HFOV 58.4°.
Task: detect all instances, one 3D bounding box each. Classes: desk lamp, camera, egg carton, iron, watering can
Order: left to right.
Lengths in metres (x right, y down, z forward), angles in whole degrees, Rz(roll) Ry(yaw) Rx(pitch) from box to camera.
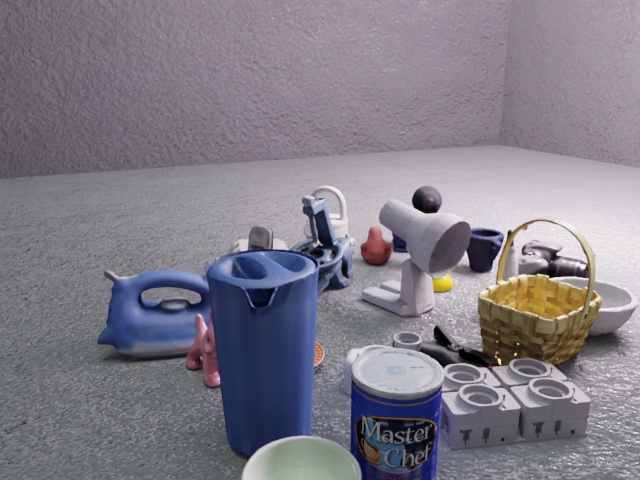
[{"bbox_3d":[-0.240,0.111,0.976,0.258,0.141,0.118,-3,17,-11],"label":"iron"},{"bbox_3d":[-0.140,0.040,1.341,0.150,0.069,0.107,-3,17,-10],"label":"egg carton"},{"bbox_3d":[0.016,-0.030,1.359,0.101,0.194,0.173,0,17,2],"label":"watering can"},{"bbox_3d":[0.180,0.035,1.105,0.118,0.214,0.202,-15,22,-40],"label":"desk lamp"},{"bbox_3d":[0.492,0.061,1.217,0.136,0.101,0.144,12,21,36],"label":"camera"}]

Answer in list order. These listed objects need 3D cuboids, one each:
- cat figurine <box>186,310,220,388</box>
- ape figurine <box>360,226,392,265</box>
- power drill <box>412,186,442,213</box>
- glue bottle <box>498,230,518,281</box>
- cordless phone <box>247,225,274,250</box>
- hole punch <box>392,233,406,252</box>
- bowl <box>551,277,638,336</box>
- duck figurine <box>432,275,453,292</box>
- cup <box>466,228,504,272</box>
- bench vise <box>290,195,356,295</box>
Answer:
[{"bbox_3d":[-0.157,0.154,0.875,0.067,0.118,0.127,-13,21,-37],"label":"cat figurine"},{"bbox_3d":[0.137,0.011,1.401,0.077,0.092,0.076,4,17,13],"label":"ape figurine"},{"bbox_3d":[0.245,-0.028,1.327,0.075,0.208,0.229,2,17,6],"label":"power drill"},{"bbox_3d":[0.352,0.064,1.080,0.037,0.173,0.078,4,17,12],"label":"glue bottle"},{"bbox_3d":[-0.079,0.071,1.036,0.147,0.185,0.094,9,19,29],"label":"cordless phone"},{"bbox_3d":[0.244,-0.021,1.510,0.108,0.091,0.101,1,17,4],"label":"hole punch"},{"bbox_3d":[0.478,0.128,1.038,0.167,0.075,0.167,0,17,0],"label":"bowl"},{"bbox_3d":[0.248,0.058,1.254,0.078,0.086,0.104,-7,18,-23],"label":"duck figurine"},{"bbox_3d":[0.385,0.030,1.331,0.092,0.095,0.117,-4,17,-13],"label":"cup"},{"bbox_3d":[0.000,0.003,1.201,0.121,0.220,0.208,5,17,16],"label":"bench vise"}]
